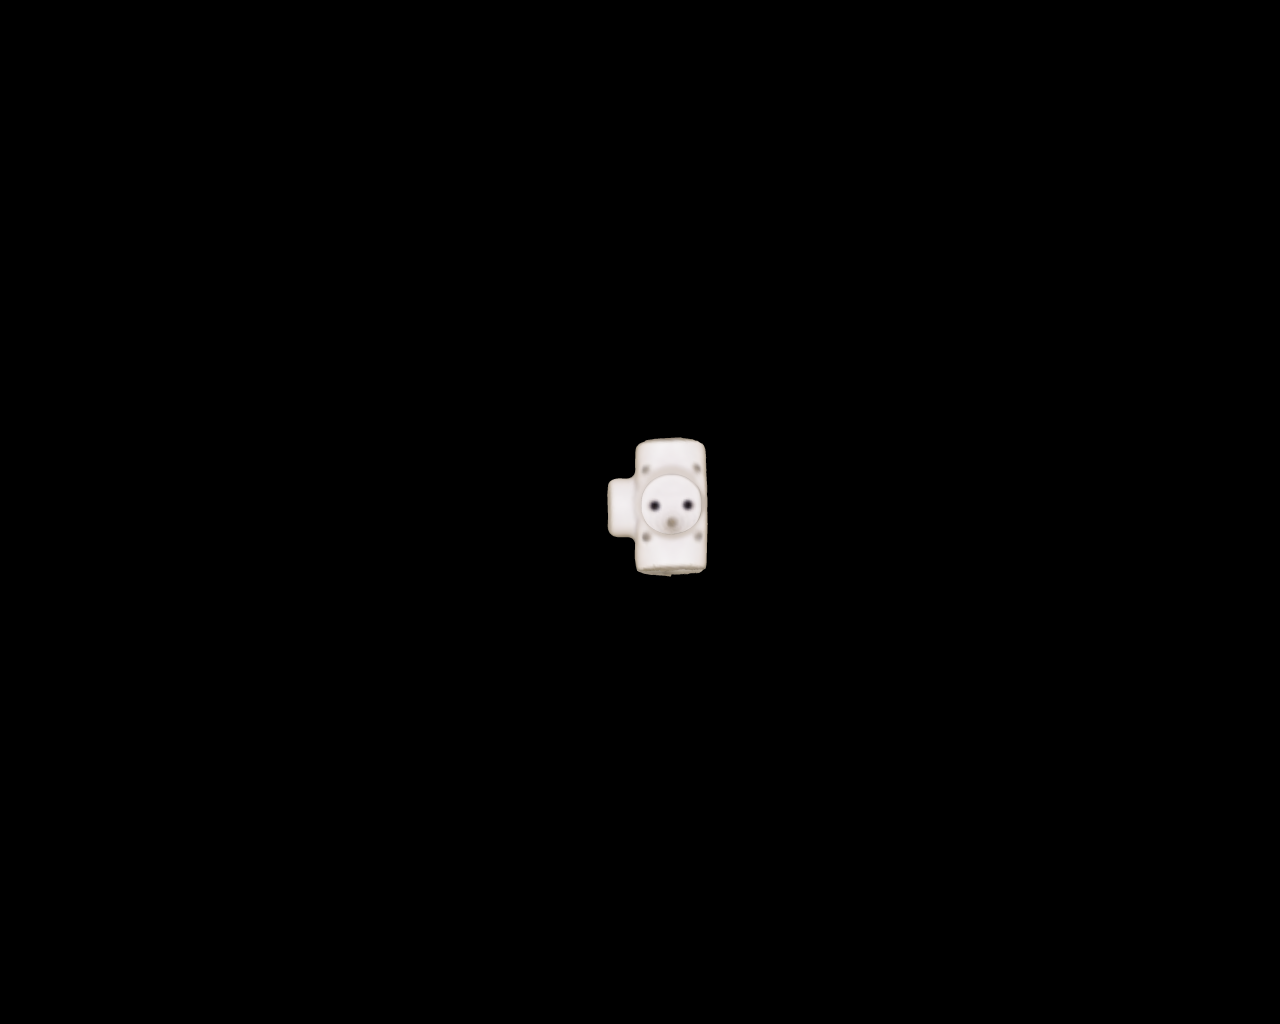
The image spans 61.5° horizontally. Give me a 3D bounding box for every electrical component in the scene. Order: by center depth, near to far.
[{"bbox_3d":[0.001,-0.003,0.650,0.079,0.077,0.044,0,-7,0],"label":"electrical component"}]
